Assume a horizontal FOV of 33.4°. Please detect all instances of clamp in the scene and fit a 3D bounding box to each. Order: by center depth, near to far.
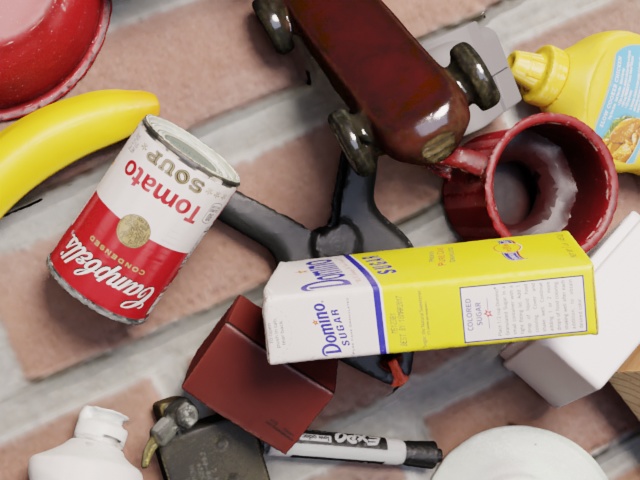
[{"bbox_3d":[-0.004,0.001,0.673,0.164,0.036,0.210,-20,97,-10],"label":"clamp"}]

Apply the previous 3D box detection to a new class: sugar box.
[{"bbox_3d":[0.059,0.030,0.602,0.176,0.093,0.048,-4,101,5],"label":"sugar box"}]

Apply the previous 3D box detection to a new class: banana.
[{"bbox_3d":[-0.177,-0.026,0.620,0.069,0.037,0.197,43,79,-29],"label":"banana"}]

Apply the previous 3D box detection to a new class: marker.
[{"bbox_3d":[0.024,0.135,0.692,0.121,0.020,0.020,9,87,-18],"label":"marker"}]

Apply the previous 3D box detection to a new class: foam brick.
[{"bbox_3d":[-0.035,0.080,0.644,0.078,0.051,0.053,35,107,-8],"label":"foam brick"}]

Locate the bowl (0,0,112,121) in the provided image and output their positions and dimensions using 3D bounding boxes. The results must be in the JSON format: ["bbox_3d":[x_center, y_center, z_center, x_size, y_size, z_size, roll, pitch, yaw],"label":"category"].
[{"bbox_3d":[-0.195,-0.149,0.602,0.162,0.055,0.162,0,90,-18],"label":"bowl"}]

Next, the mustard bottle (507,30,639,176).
[{"bbox_3d":[0.212,-0.089,0.731,0.191,0.058,0.096,17,88,-17],"label":"mustard bottle"}]

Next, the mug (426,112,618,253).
[{"bbox_3d":[0.120,-0.036,0.689,0.117,0.082,0.093,16,86,-17],"label":"mug"}]

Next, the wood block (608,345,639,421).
[{"bbox_3d":[0.298,0.049,0.721,0.205,0.091,0.090,-45,102,-25],"label":"wood block"}]

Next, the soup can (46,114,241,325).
[{"bbox_3d":[-0.100,-0.012,0.610,0.068,0.068,0.102,33,101,-15],"label":"soup can"}]

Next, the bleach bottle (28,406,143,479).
[{"bbox_3d":[-0.163,0.213,0.590,0.102,0.068,0.250,21,67,-18],"label":"bleach bottle"}]
